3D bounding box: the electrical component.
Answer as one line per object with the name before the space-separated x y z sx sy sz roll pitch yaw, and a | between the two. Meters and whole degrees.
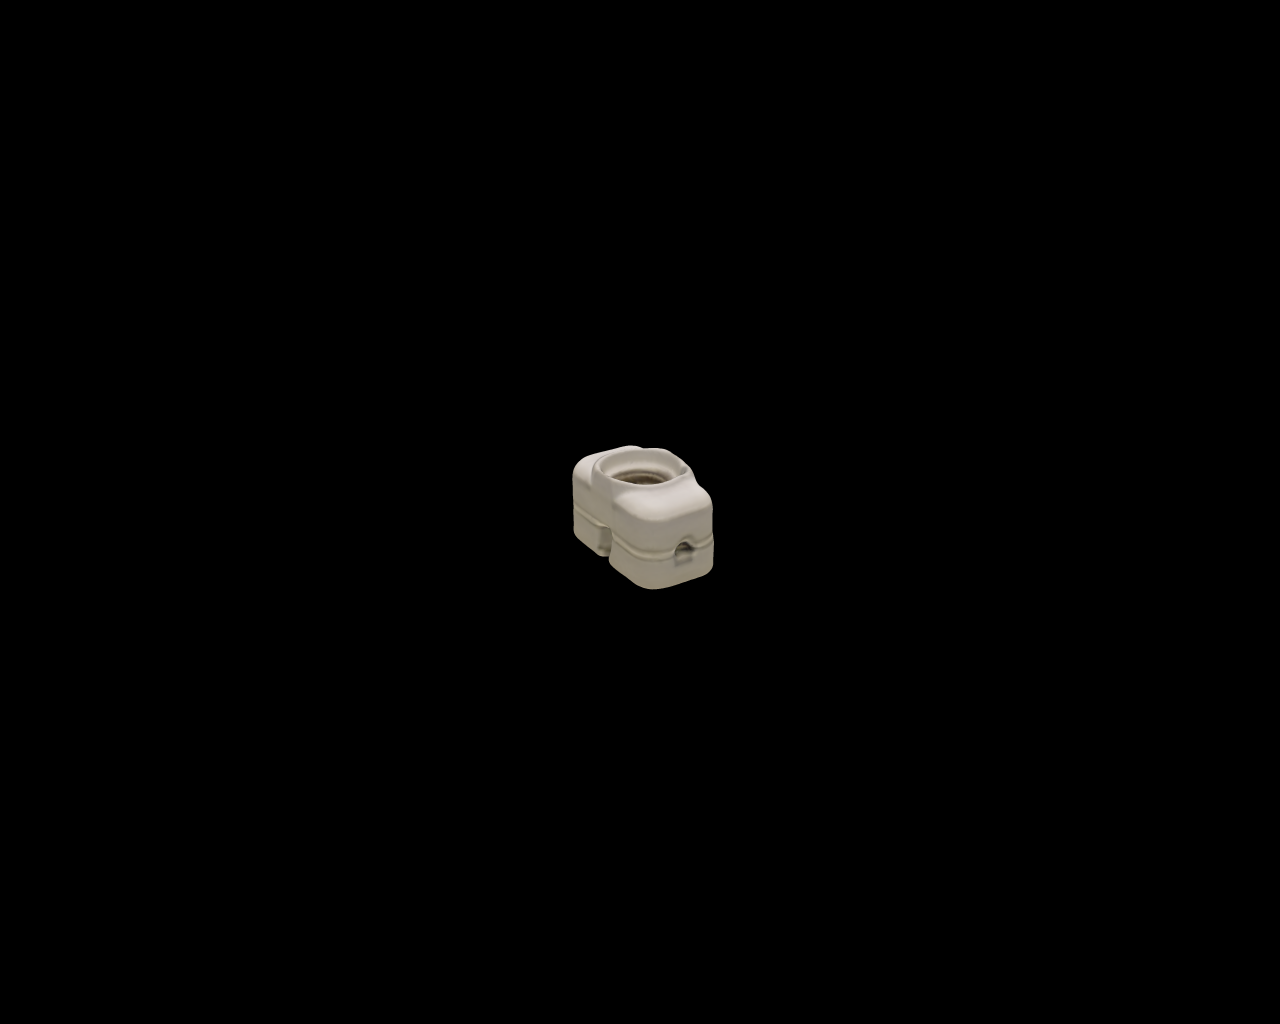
electrical component | 0.001 -0.003 0.650 0.054 0.059 0.095 -16 31 -28
